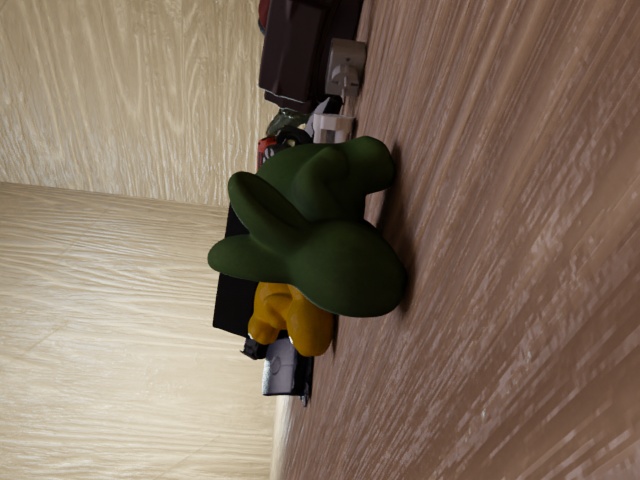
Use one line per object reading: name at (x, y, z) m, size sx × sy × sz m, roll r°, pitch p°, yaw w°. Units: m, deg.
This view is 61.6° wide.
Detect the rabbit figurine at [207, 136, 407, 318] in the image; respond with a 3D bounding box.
rabbit figurine at (0.001, -0.011, 0.414) m, size 0.170 × 0.159 × 0.121 m, roll -119°, pitch 42°, yaw -55°

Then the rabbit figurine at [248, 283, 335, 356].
rabbit figurine at (-0.021, 0.097, 0.780) m, size 0.173 × 0.122 × 0.162 m, roll -133°, pitch 57°, yaw -65°

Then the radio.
radio at (-0.105, 0.035, 0.898) m, size 0.131 × 0.073 × 0.229 m, roll -28°, pitch -48°, yaw -68°

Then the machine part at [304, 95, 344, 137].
machine part at (0.003, -0.203, 0.973) m, size 0.039 × 0.084 × 0.138 m, roll -57°, pitch -12°, yaw -62°

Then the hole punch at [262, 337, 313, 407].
hole punch at (-0.059, 0.245, 1.029) m, size 0.115 × 0.092 × 0.142 m, roll 116°, pitch 164°, yaw -65°

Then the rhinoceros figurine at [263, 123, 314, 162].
rhinoceros figurine at (-0.029, -0.124, 0.840) m, size 0.190 × 0.073 × 0.112 m, roll 11°, pitch -96°, yaw -69°

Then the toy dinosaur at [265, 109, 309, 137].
toy dinosaur at (-0.007, -0.348, 1.049) m, size 0.404 × 0.131 × 0.192 m, roll 111°, pitch 166°, yaw -45°

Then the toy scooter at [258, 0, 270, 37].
toy scooter at (-0.041, -0.417, 0.866) m, size 0.135 × 0.075 × 0.184 m, roll -35°, pitch 36°, yaw 60°

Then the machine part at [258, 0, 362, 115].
machine part at (-0.008, -0.305, 0.802) m, size 0.201 × 0.087 × 0.201 m, roll -58°, pitch -15°, yaw -51°

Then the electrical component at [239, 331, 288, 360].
electrical component at (-0.101, 0.178, 1.123) m, size 0.115 × 0.058 × 0.134 m, roll 5°, pitch -79°, yaw -57°
